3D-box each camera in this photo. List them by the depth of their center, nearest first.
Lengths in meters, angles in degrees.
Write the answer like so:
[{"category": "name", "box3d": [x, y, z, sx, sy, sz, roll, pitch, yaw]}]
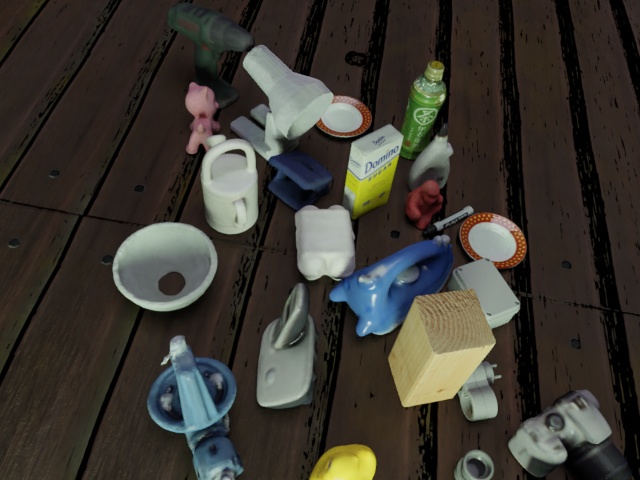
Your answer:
[{"category": "camera", "box3d": [0.380, 0.305, 0.844, 0.143, 0.101, 0.136, -24, 61, -21]}]

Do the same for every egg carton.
[{"category": "egg carton", "box3d": [0.009, 0.004, 1.031, 0.107, 0.069, 0.150, -1, 55, -7]}]

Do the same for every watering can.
[{"category": "watering can", "box3d": [-0.164, -0.111, 1.014, 0.101, 0.194, 0.172, -36, 66, -27]}]

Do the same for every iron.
[{"category": "iron", "box3d": [0.148, 0.050, 0.970, 0.259, 0.141, 0.118, -28, 62, -23]}]

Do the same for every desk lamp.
[{"category": "desk lamp", "box3d": [-0.082, -0.258, 1.115, 0.203, 0.213, 0.118, 39, 60, 20]}]

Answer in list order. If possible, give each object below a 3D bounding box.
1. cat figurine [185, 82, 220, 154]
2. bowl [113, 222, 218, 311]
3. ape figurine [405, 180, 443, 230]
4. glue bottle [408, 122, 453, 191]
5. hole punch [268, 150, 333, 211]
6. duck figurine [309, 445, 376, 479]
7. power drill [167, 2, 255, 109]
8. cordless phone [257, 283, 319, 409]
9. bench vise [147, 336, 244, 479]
[{"category": "cat figurine", "box3d": [-0.238, -0.253, 1.152, 0.067, 0.118, 0.127, 0, 55, -6]}, {"category": "bowl", "box3d": [-0.254, 0.056, 0.960, 0.167, 0.075, 0.167, 3, 55, -4]}, {"category": "ape figurine", "box3d": [0.203, -0.077, 1.096, 0.078, 0.092, 0.076, -11, 57, -14]}, {"category": "glue bottle", "box3d": [0.222, -0.161, 1.107, 0.078, 0.173, 0.037, -7, 56, -11]}, {"category": "hole punch", "box3d": [-0.038, -0.129, 1.104, 0.108, 0.091, 0.101, 37, 59, 19]}, {"category": "duck figurine", "box3d": [0.035, 0.322, 0.801, 0.105, 0.086, 0.077, -26, 62, -22]}, {"category": "power drill", "box3d": [-0.220, -0.384, 1.190, 0.229, 0.208, 0.076, 36, 59, 18]}, {"category": "cordless phone", "box3d": [-0.045, 0.158, 0.846, 0.094, 0.185, 0.147, 2, 55, -5]}, {"category": "bench vise", "box3d": [-0.150, 0.225, 0.765, 0.122, 0.220, 0.207, -36, 66, -27]}]
